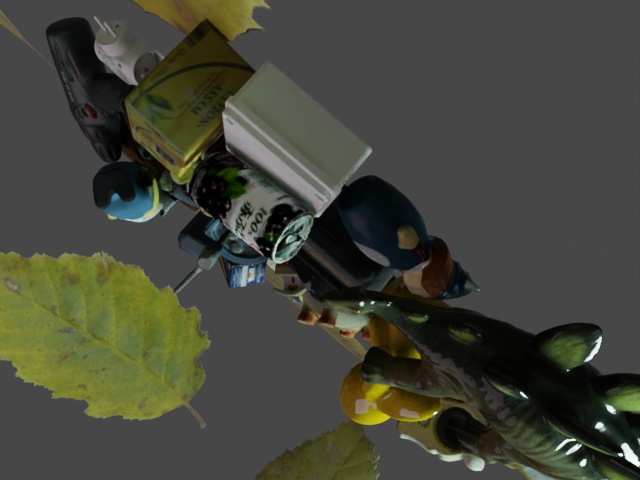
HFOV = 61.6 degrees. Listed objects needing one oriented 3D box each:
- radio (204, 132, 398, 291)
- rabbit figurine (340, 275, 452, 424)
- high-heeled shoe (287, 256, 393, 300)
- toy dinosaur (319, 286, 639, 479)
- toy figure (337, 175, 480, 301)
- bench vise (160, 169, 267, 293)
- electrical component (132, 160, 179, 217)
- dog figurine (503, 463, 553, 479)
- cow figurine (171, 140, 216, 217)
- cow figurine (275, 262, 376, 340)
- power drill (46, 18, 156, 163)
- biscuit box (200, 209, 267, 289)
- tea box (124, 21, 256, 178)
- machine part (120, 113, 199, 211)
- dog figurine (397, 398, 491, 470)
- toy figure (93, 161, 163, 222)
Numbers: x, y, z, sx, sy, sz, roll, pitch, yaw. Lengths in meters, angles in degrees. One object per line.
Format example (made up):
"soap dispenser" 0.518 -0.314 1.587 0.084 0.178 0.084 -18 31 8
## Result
"radio" -0.015 -0.030 0.571 0.229 0.073 0.131 40 170 -2
"rabbit figurine" 0.091 0.139 0.588 0.122 0.173 0.162 43 -174 -3
"high-heeled shoe" -0.001 -0.002 0.716 0.248 0.086 0.145 26 -145 -32
"toy dinosaur" 0.200 0.150 0.445 0.471 0.105 0.199 31 162 -20
"toy figure" 0.078 0.008 0.466 0.154 0.058 0.064 43 -152 -27
"bench vise" -0.142 -0.034 0.753 0.223 0.129 0.241 34 -153 -7
"electrical component" -0.296 -0.095 0.894 0.075 0.048 0.119 34 167 28
"dog figurine" 0.268 0.246 0.666 0.191 0.108 0.219 39 172 -2
"cow figurine" -0.160 -0.110 0.662 0.098 0.068 0.167 43 154 60
"cow figurine" 0.015 0.067 0.788 0.194 0.127 0.086 28 156 -38
"power drill" -0.280 -0.181 0.747 0.208 0.086 0.231 32 145 37
"biscuit box" -0.147 -0.018 0.878 0.062 0.059 0.203 103 149 -46
"tea box" -0.123 -0.121 0.506 0.068 0.098 0.170 43 171 -12
"machine part" -0.286 -0.157 0.971 0.202 0.087 0.200 32 167 42
"dog figurine" 0.182 0.222 0.727 0.190 0.121 0.172 38 -144 -57
"toy figure" -0.268 -0.071 0.758 0.082 0.089 0.180 11 176 -5
